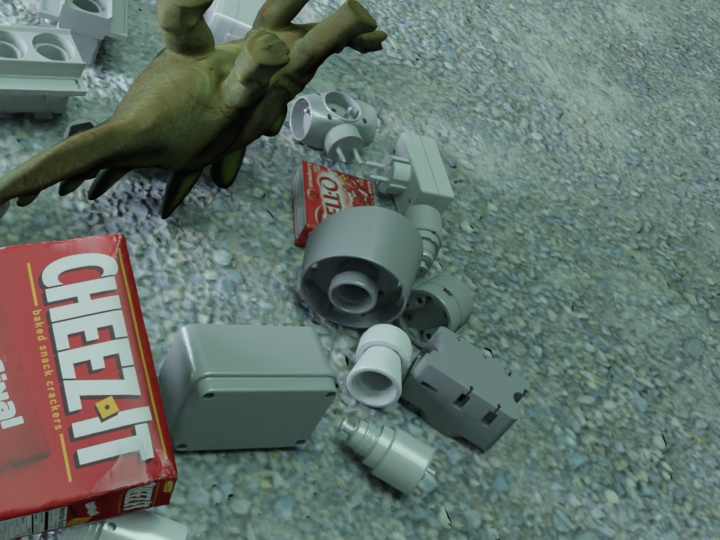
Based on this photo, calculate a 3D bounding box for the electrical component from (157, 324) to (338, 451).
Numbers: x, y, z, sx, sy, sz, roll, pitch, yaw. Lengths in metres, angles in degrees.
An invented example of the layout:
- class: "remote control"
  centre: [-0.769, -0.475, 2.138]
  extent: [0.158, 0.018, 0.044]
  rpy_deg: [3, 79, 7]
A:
- class: "electrical component"
  centre: [-0.082, 0.085, 0.773]
  extent: [0.113, 0.078, 0.057]
  rpy_deg: [3, 45, -31]

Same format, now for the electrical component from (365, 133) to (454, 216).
- class: "electrical component"
  centre: [0.041, -0.091, 1.054]
  extent: [0.076, 0.047, 0.083]
  rpy_deg: [9, 46, -26]

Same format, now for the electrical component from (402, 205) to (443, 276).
- class: "electrical component"
  centre: [0.057, -0.026, 1.005]
  extent: [0.040, 0.040, 0.078]
  rpy_deg: [20, 42, -16]

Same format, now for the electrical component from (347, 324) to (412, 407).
- class: "electrical component"
  centre: [0.017, 0.077, 0.872]
  extent: [0.045, 0.045, 0.055]
  rpy_deg: [28, 40, -7]

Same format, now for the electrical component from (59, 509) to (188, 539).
- class: "electrical component"
  centre: [-0.154, 0.166, 0.671]
  extent: [0.081, 0.043, 0.043]
  rpy_deg: [24, 41, -12]

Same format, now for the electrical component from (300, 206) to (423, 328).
- class: "electrical component"
  centre: [0.000, 0.000, 0.897]
  extent: [0.099, 0.099, 0.064]
  rpy_deg: [24, 47, -12]

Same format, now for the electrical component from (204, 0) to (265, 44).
- class: "electrical component"
  centre: [-0.131, -0.242, 1.079]
  extent: [0.061, 0.061, 0.096]
  rpy_deg: [20, 42, -16]

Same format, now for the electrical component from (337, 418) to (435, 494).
- class: "electrical component"
  centre: [0.019, 0.137, 0.817]
  extent: [0.078, 0.040, 0.040]
  rpy_deg: [31, 40, -2]

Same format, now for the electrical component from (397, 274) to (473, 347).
- class: "electrical component"
  centre: [0.067, 0.035, 0.941]
  extent: [0.055, 0.055, 0.047]
  rpy_deg: [43, 37, 12]

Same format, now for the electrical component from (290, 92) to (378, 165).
- class: "electrical component"
  centre: [-0.020, -0.133, 1.057]
  extent: [0.077, 0.044, 0.079]
  rpy_deg: [2, 50, -33]

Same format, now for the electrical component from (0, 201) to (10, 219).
- class: "electrical component"
  centre: [-0.297, -0.069, 0.814]
  extent: [0.044, 0.044, 0.065]
  rpy_deg: [-7, 50, -38]

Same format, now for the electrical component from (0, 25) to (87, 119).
- class: "electrical component"
  centre: [-0.299, -0.164, 0.888]
  extent: [0.121, 0.063, 0.078]
  rpy_deg: [-5, 53, -37]

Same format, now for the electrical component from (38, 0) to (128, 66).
- class: "electrical component"
  centre: [-0.260, -0.253, 1.003]
  extent: [0.079, 0.063, 0.121]
  rpy_deg: [12, 44, -24]

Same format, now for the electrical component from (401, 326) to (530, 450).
- class: "electrical component"
  centre: [0.084, 0.100, 0.885]
  extent: [0.089, 0.055, 0.050]
  rpy_deg: [33, 40, -1]
